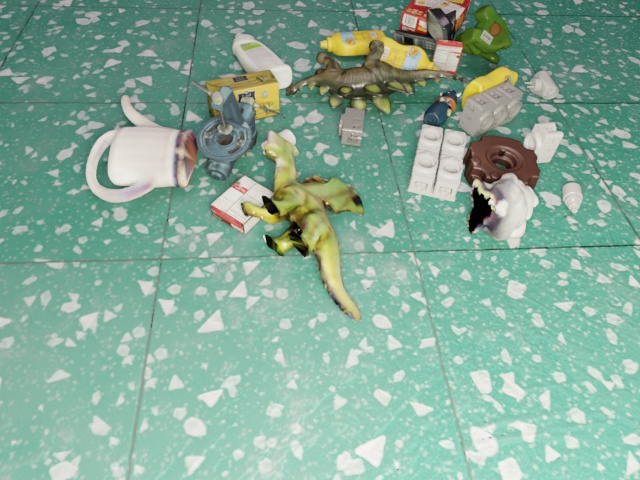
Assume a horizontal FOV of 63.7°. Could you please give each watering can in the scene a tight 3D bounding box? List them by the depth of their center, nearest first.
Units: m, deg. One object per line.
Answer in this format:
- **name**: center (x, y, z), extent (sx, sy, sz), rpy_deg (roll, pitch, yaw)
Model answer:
- **watering can**: center (-0.380, -0.213, 1.135), extent (0.224, 0.101, 0.356), rpy_deg (2, 49, -4)

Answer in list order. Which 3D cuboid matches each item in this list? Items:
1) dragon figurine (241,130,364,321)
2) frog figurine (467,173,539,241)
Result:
- **dragon figurine**: center (0.003, -0.052, 1.032), extent (0.246, 0.120, 0.412), rpy_deg (-33, 79, -38)
- **frog figurine**: center (0.401, -0.069, 1.071), extent (0.160, 0.122, 0.138), rpy_deg (-2, 82, -18)
